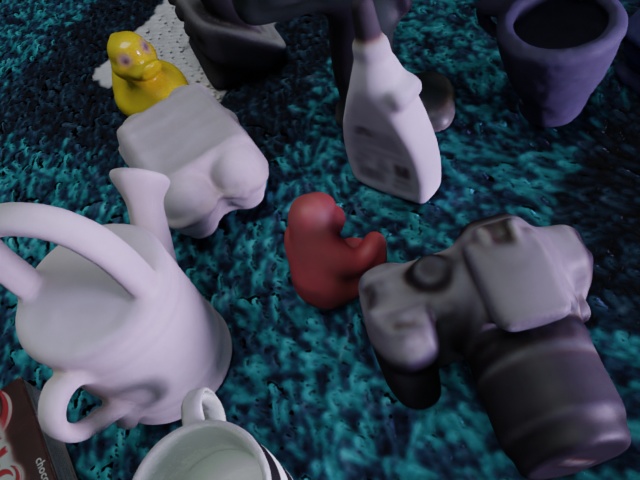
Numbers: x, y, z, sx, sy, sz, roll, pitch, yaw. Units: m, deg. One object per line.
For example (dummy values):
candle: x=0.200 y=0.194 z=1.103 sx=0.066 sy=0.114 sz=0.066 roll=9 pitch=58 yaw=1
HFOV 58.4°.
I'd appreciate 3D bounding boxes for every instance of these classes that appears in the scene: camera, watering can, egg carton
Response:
camera: x=0.104 y=0.064 z=0.334 sx=0.143 sy=0.101 sz=0.136 roll=-17 pitch=53 yaw=4
watering can: x=-0.137 y=0.032 z=0.365 sx=0.101 sy=0.194 sz=0.172 roll=-17 pitch=53 yaw=4
egg carton: x=-0.114 y=-0.074 z=0.512 sx=0.107 sy=0.069 sz=0.150 roll=-35 pitch=54 yaw=-9

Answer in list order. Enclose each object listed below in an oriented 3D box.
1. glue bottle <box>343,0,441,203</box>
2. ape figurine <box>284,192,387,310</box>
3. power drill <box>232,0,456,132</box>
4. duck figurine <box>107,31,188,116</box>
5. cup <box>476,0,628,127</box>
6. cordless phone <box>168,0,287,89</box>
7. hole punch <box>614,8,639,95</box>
glue bottle: x=0.046 y=-0.099 z=0.419 sx=0.078 sy=0.173 sz=0.037 roll=25 pitch=66 yaw=30
ape figurine: x=0.004 y=0.001 z=0.411 sx=0.077 sy=0.092 sz=0.076 roll=28 pitch=67 yaw=31
power drill: x=0.055 y=-0.180 z=0.452 sx=0.229 sy=0.209 sz=0.075 roll=-6 pitch=54 yaw=12
duck figurine: x=-0.190 y=-0.179 z=0.598 sx=0.077 sy=0.086 sz=0.104 roll=-44 pitch=56 yaw=-16
cup: x=0.177 y=-0.144 z=0.463 sx=0.117 sy=0.095 sz=0.092 roll=33 pitch=70 yaw=32
cordless phone: x=-0.114 y=-0.264 z=0.574 sx=0.094 sy=0.185 sz=0.147 roll=-31 pitch=53 yaw=-6
hole punch: x=0.299 y=-0.155 z=0.439 sx=0.101 sy=0.091 sz=0.108 roll=-26 pitch=53 yaw=-3
